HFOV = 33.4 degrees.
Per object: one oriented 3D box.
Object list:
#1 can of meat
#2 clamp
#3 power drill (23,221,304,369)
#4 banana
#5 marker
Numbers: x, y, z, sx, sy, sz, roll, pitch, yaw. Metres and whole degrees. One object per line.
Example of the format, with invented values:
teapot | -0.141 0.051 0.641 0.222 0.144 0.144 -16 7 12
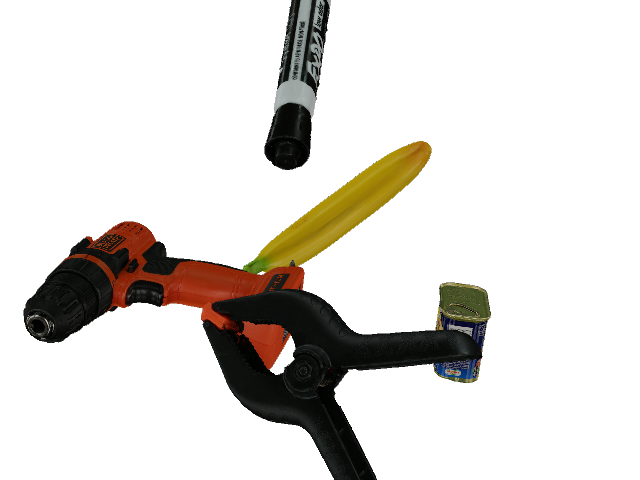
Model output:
can of meat | 0.163 0.107 1.249 0.057 0.084 0.102 7 19 2
clamp | -0.001 0.088 0.619 0.172 0.120 0.039 17 -9 30
power drill | -0.116 0.045 0.836 0.188 0.057 0.184 14 24 9
banana | 0.018 -0.023 0.958 0.198 0.037 0.069 -37 7 5
marker | -0.009 -0.076 0.470 0.020 0.121 0.020 4 -42 3
